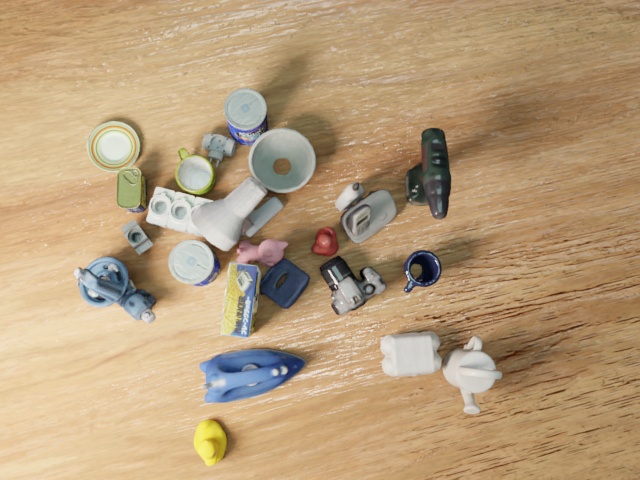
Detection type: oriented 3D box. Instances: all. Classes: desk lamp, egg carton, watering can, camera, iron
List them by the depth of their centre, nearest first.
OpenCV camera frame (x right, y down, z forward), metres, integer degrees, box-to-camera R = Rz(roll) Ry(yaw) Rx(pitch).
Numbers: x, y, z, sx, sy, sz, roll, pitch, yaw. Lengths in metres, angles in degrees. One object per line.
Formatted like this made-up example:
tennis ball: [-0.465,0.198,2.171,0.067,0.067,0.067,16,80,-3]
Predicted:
iron: [-0.156,0.317,1.352,0.258,0.141,0.119,-11,84,-5]
desk lamp: [-0.193,-0.069,1.361,0.203,0.213,0.118,-43,87,-8]
watering can: [0.368,0.321,1.363,0.101,0.194,0.173,-13,84,-5]
camera: [0.073,0.100,1.416,0.143,0.100,0.137,-32,86,-7]
egg carton: [0.225,0.284,1.420,0.150,0.069,0.107,-5,83,-5]

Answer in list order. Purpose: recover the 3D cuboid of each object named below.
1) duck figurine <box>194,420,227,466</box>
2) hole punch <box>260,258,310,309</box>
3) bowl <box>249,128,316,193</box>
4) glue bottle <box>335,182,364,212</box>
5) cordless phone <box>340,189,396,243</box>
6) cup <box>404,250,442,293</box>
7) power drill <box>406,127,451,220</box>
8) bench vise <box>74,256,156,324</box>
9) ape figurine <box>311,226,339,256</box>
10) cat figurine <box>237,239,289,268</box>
duck figurine: [-0.262,0.482,1.351,0.077,0.086,0.104,-11,84,-5]
hole punch: [-0.089,0.108,1.408,0.101,0.091,0.109,37,82,1]
bowl: [-0.095,-0.195,1.454,0.167,0.074,0.167,1,83,-4]
glue bottle: [0.079,-0.116,1.407,0.078,0.173,0.037,-42,87,-8]
cordless phone: [0.125,-0.069,1.399,0.147,0.185,0.094,-39,87,-8]
cup: [0.242,0.086,1.433,0.091,0.095,0.118,36,82,1]
power drill: [0.270,-0.148,1.408,0.075,0.208,0.230,0,83,-4]
bench vise: [-0.466,0.108,1.315,0.207,0.219,0.121,20,82,-1]
ape figurine: [0.013,0.005,1.428,0.078,0.092,0.076,-37,87,-7]
cat figurine: [-0.142,0.029,1.401,0.128,0.117,0.067,3,83,-4]
